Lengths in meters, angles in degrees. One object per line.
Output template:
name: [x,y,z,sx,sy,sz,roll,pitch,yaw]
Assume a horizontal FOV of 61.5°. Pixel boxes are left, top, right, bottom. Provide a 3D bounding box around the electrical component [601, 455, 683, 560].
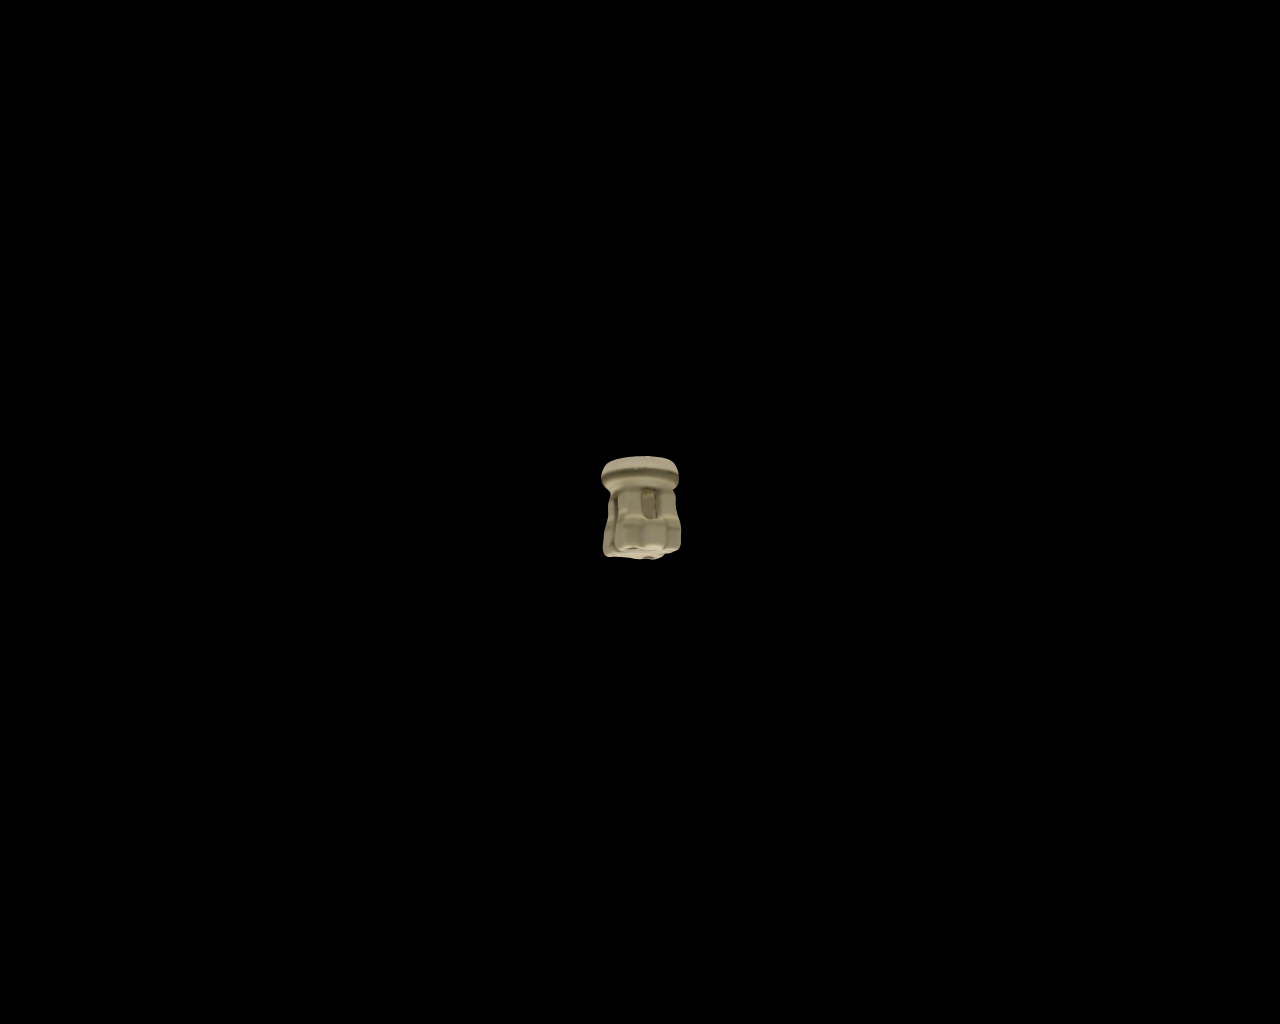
electrical component: [0.001,-0.003,0.650,0.048,0.055,0.066,4,-12,-19]
